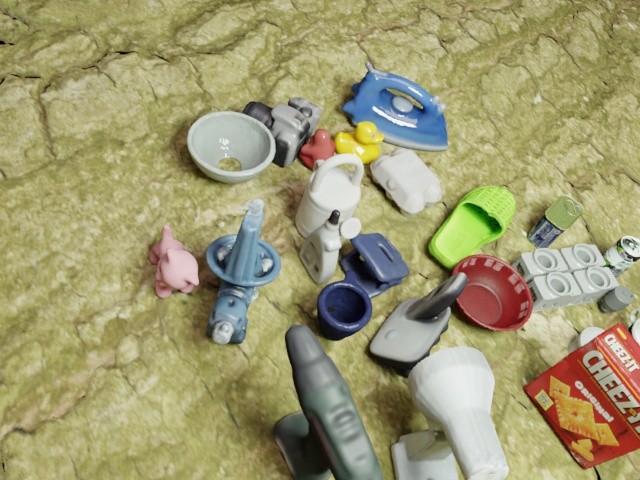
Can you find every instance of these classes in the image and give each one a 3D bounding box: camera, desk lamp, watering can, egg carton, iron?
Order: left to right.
[{"bbox_3d":[-0.084,-0.245,1.173,0.136,0.101,0.143,28,54,5],"label":"camera"},{"bbox_3d":[0.027,-0.078,1.031,0.101,0.194,0.172,-31,69,-30],"label":"watering can"},{"bbox_3d":[0.187,-0.294,1.258,0.258,0.141,0.119,21,53,-1],"label":"iron"},{"bbox_3d":[0.176,-0.121,1.180,0.107,0.069,0.150,-27,67,-29],"label":"egg carton"},{"bbox_3d":[0.185,0.283,0.816,0.118,0.213,0.203,2,56,-14],"label":"desk lamp"}]

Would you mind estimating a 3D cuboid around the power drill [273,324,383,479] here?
[{"bbox_3d":[-0.003,0.252,0.788,0.076,0.208,0.229,-20,64,-26],"label":"power drill"}]

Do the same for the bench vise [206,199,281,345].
[{"bbox_3d":[-0.113,0.053,0.886,0.122,0.219,0.207,0,56,-15],"label":"bench vise"}]

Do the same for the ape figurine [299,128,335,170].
[{"bbox_3d":[-0.001,-0.189,1.163,0.078,0.092,0.076,-2,57,-17],"label":"ape figurine"}]

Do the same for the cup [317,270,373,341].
[{"bbox_3d":[0.034,0.117,0.961,0.092,0.095,0.118,15,54,-5],"label":"cup"}]

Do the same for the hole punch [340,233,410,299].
[{"bbox_3d":[0.104,0.035,1.040,0.101,0.091,0.108,-24,66,-28],"label":"hole punch"}]

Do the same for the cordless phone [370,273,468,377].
[{"bbox_3d":[0.166,0.130,0.934,0.094,0.185,0.148,34,54,9],"label":"cordless phone"}]

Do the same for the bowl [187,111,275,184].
[{"bbox_3d":[-0.174,-0.167,1.110,0.167,0.074,0.167,8,55,-11],"label":"bowl"}]

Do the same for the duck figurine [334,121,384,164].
[{"bbox_3d":[0.085,-0.215,1.209,0.104,0.086,0.077,14,54,-6],"label":"duck figurine"}]

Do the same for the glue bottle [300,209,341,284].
[{"bbox_3d":[0.009,0.004,0.983,0.037,0.173,0.078,-19,63,-26],"label":"glue bottle"}]

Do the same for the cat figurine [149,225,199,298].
[{"bbox_3d":[-0.236,0.035,0.927,0.067,0.117,0.127,-10,60,-21],"label":"cat figurine"}]
